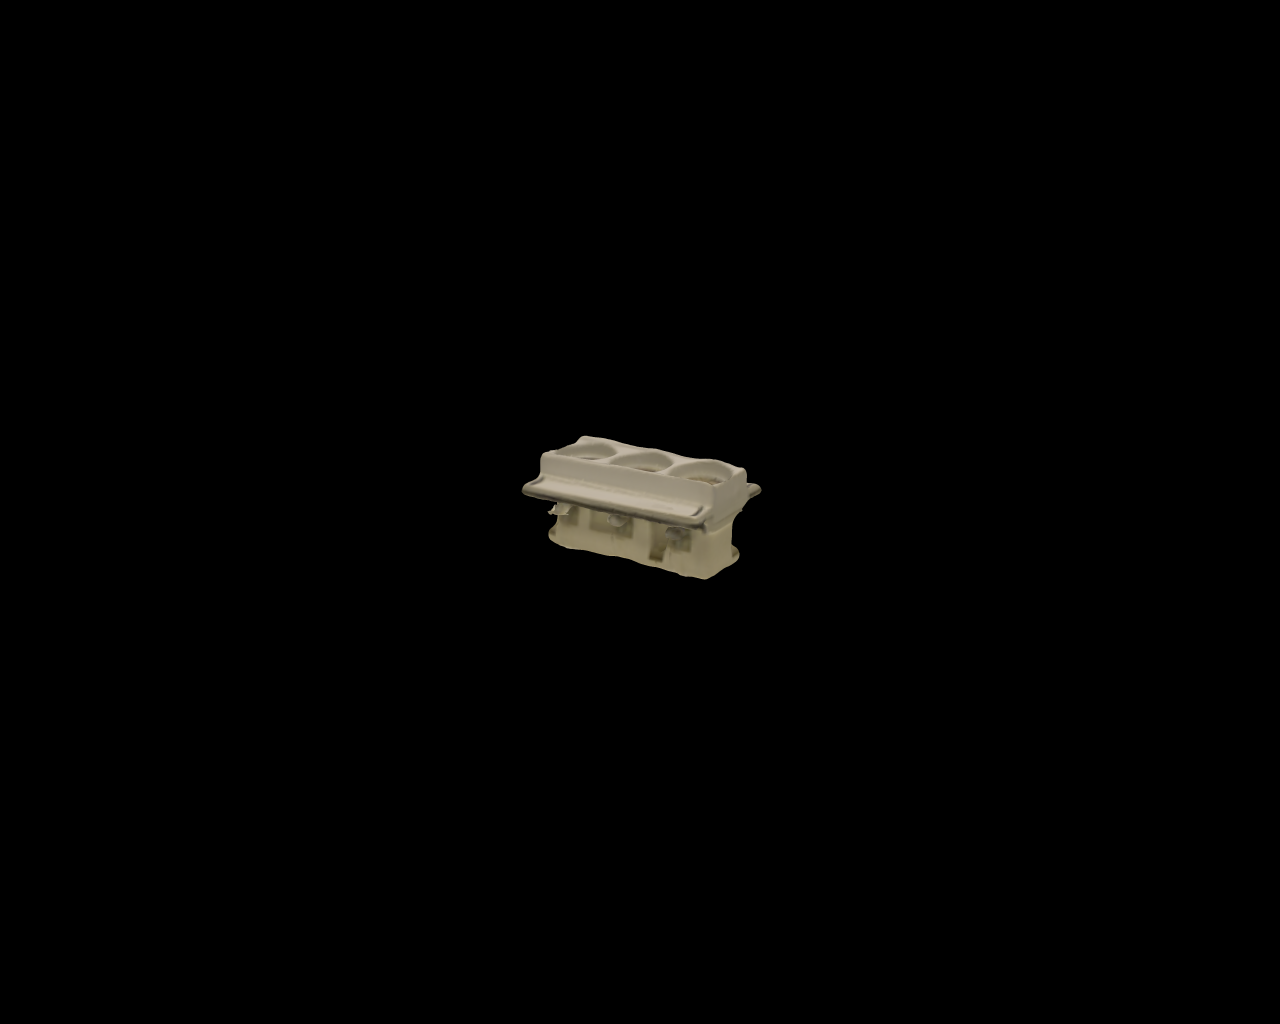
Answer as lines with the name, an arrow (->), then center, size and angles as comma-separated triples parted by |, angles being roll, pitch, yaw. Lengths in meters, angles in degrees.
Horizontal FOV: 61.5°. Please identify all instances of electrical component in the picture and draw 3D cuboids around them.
electrical component -> 0.001, -0.003, 0.650 | 0.121, 0.063, 0.079 | 12, 23, 31
